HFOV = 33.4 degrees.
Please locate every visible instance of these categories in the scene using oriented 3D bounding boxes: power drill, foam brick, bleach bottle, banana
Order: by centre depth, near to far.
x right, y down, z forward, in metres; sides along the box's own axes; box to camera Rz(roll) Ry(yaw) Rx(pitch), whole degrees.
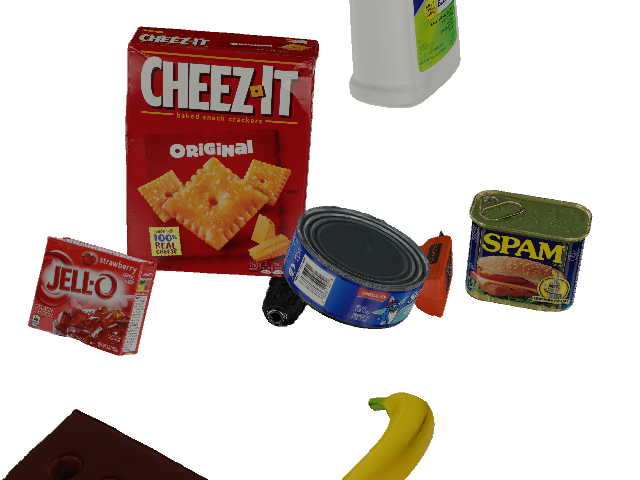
[{"bbox_3d":[-0.084,0.117,0.436,0.078,0.051,0.052,21,45,25],"label":"foam brick"},{"bbox_3d":[0.056,-0.232,0.792,0.068,0.251,0.102,14,39,31],"label":"bleach bottle"},{"bbox_3d":[0.057,0.169,0.874,0.070,0.037,0.197,-31,6,20],"label":"banana"},{"bbox_3d":[0.042,0.039,1.143,0.188,0.057,0.184,4,31,14],"label":"power drill"}]

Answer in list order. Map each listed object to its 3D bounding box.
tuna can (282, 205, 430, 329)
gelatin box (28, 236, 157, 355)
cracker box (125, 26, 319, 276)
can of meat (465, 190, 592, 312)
[{"bbox_3d":[0.021,0.016,0.651,0.086,0.034,0.086,17,28,-10],"label":"tuna can"},{"bbox_3d":[-0.176,0.042,0.823,0.089,0.073,0.030,15,3,21],"label":"gelatin box"},{"bbox_3d":[-0.091,-0.076,0.966,0.164,0.214,0.072,4,24,-2],"label":"cracker box"},{"bbox_3d":[0.179,0.011,0.933,0.102,0.084,0.057,10,36,13],"label":"can of meat"}]
